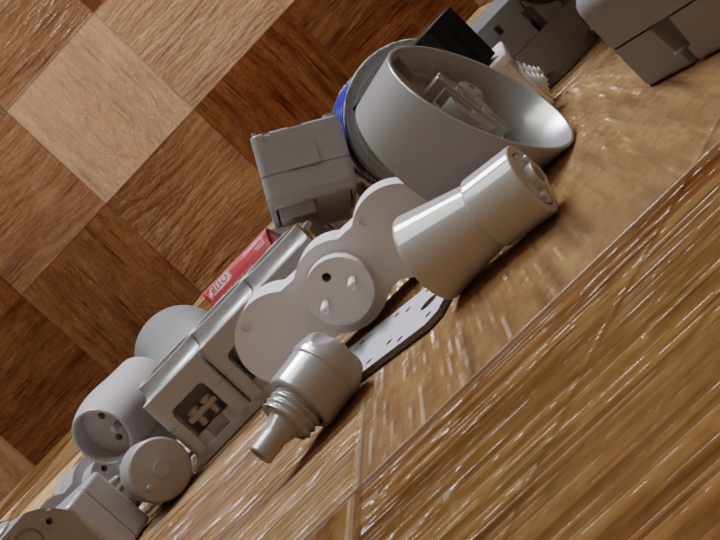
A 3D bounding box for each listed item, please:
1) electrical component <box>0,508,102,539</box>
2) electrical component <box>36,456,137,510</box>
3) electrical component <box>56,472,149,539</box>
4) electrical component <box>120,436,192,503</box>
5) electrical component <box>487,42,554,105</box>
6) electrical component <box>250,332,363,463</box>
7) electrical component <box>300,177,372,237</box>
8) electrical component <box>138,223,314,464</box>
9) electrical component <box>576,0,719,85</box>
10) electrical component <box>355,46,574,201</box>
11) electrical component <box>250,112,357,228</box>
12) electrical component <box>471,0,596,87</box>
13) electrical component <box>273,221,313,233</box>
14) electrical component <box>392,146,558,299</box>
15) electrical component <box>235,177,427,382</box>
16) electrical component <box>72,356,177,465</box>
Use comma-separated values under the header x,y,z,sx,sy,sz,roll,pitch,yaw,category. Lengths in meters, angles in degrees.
x,y,z,sx,sy,sz,roll,pitch,yaw,category
-0.166,0.162,0.543,0.051,0.080,0.080,-32,15,43,electrical component
-0.187,0.158,0.787,0.074,0.052,0.138,-39,11,43,electrical component
-0.176,0.165,0.704,0.083,0.047,0.075,-42,9,32,electrical component
-0.134,0.129,0.691,0.040,0.040,0.078,-49,8,-23,electrical component
0.074,-0.091,0.670,0.100,0.048,0.099,-44,8,16,electrical component
-0.027,0.060,0.485,0.061,0.035,0.035,-52,9,-23,electrical component
-0.017,-0.057,0.983,0.059,0.054,0.095,-49,8,-21,electrical component
-0.072,0.044,0.718,0.150,0.062,0.089,-46,7,2,electrical component
0.139,-0.127,0.461,0.053,0.059,0.095,-49,7,-16,electrical component
0.050,-0.074,0.547,0.064,0.099,0.099,-49,5,27,electrical component
-0.037,-0.063,0.757,0.062,0.061,0.096,-15,-7,-4,electrical component
0.116,-0.167,0.792,0.089,0.062,0.150,-46,7,0,electrical component
-0.062,0.002,0.884,0.081,0.064,0.042,-43,7,19,electrical component
0.052,-0.023,0.464,0.065,0.044,0.044,-37,10,26,electrical component
-0.010,0.008,0.580,0.138,0.052,0.073,-42,7,7,electrical component
-0.154,0.111,0.755,0.043,0.079,0.077,-31,13,22,electrical component
